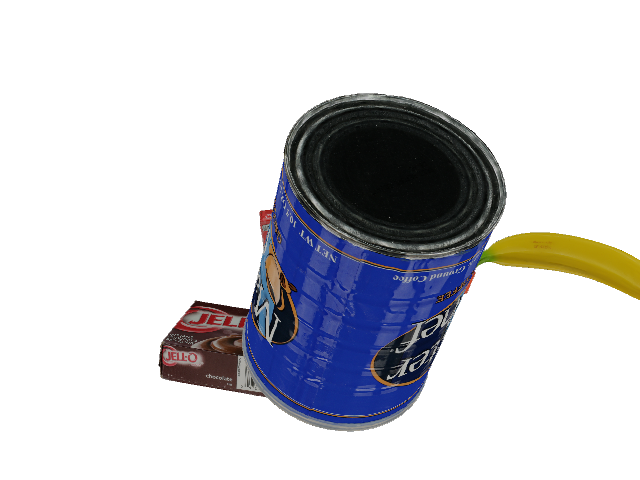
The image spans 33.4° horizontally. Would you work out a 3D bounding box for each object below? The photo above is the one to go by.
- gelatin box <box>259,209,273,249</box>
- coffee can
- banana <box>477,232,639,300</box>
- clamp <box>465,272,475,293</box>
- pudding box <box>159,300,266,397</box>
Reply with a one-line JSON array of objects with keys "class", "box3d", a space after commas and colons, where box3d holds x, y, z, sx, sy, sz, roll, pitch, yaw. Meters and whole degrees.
[{"class": "gelatin box", "box3d": [-0.022, 0.009, 1.087, 0.073, 0.089, 0.030, -6, 28, -1]}, {"class": "coffee can", "box3d": [0.021, 0.014, 0.526, 0.102, 0.103, 0.140, 0, -41, -14]}, {"class": "banana", "box3d": [0.250, 0.025, 1.045, 0.198, 0.037, 0.069, 10, 47, 26]}, {"class": "clamp", "box3d": [0.084, 0.002, 1.266, 0.210, 0.036, 0.164, 36, 41, 25]}, {"class": "pudding box", "box3d": [-0.066, 0.089, 0.882, 0.113, 0.039, 0.090, 10, 21, 8]}]
